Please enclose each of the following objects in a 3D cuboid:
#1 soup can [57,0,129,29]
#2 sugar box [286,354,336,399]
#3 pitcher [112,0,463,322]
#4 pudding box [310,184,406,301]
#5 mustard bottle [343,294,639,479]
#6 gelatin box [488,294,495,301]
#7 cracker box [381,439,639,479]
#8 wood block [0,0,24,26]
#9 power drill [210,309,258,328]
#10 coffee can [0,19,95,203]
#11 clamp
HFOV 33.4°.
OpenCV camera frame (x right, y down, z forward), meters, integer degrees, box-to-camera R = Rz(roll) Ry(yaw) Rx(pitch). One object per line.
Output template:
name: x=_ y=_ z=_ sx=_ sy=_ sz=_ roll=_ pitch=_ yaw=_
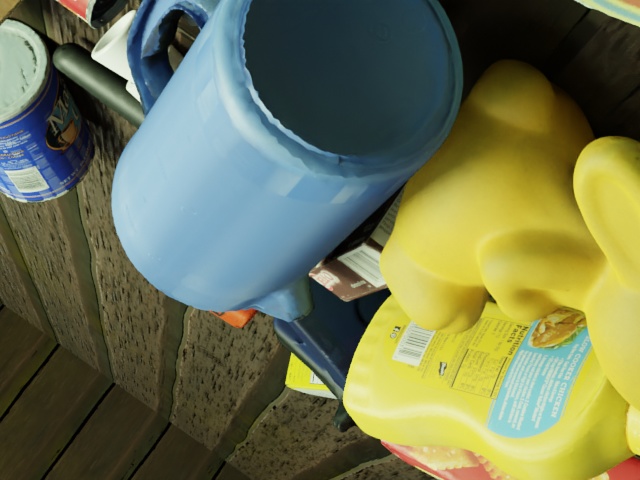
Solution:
soup can: x=-0.153 y=-0.180 z=0.617 sx=0.102 sy=0.068 sz=0.069 roll=36 pitch=162 yaw=-1
sugar box: x=0.042 y=0.132 z=1.029 sx=0.093 sy=0.048 sz=0.176 roll=13 pitch=167 yaw=-22
pitcher: x=-0.031 y=-0.056 z=0.535 sx=0.149 sy=0.145 sz=0.243 roll=17 pitch=162 yaw=-13
pudding box: x=0.043 y=-0.013 z=0.650 sx=0.039 sy=0.090 sz=0.114 roll=37 pitch=161 yaw=-11
mustard bottle: x=0.111 y=0.078 z=0.564 sx=0.192 sy=0.096 sz=0.058 roll=9 pitch=145 yaw=39
gelatin box: x=0.135 y=0.047 z=0.635 sx=0.073 sy=0.089 sz=0.030 roll=22 pitch=166 yaw=35
cracker box: x=0.165 y=0.158 z=0.653 sx=0.214 sy=0.072 sz=0.164 roll=26 pitch=175 yaw=34
wood block: x=-0.304 y=-0.222 z=0.743 sx=0.206 sy=0.090 sz=0.090 roll=42 pitch=160 yaw=-18
power drill: x=-0.059 y=0.045 z=1.022 sx=0.184 sy=0.057 sz=0.188 roll=38 pitch=160 yaw=-16
coffee can: x=-0.264 y=-0.109 z=0.928 sx=0.103 sy=0.102 sz=0.140 roll=29 pitch=161 yaw=18
clamp: x=-0.106 y=-0.070 z=0.852 sx=0.210 sy=0.036 sz=0.164 roll=26 pitch=160 yaw=23
